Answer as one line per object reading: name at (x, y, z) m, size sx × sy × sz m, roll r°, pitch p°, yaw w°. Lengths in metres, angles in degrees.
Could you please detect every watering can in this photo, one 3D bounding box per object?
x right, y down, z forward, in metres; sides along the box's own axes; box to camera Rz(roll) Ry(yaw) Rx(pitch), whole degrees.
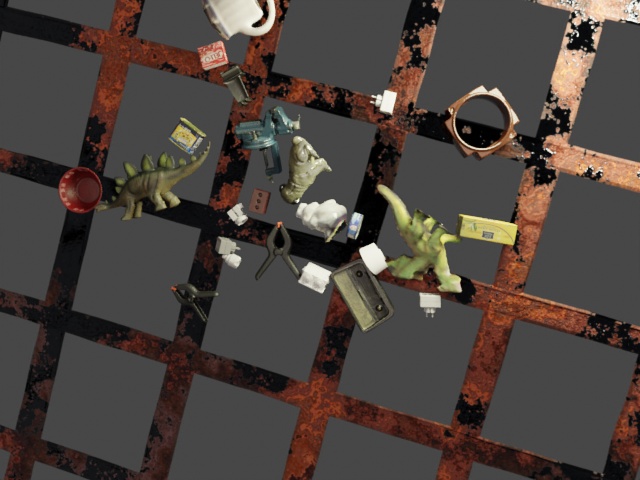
watering can at (-0.293, -0.819, 1.706) m, size 0.223 × 0.104 × 0.348 m, roll -30°, pitch 89°, yaw 8°

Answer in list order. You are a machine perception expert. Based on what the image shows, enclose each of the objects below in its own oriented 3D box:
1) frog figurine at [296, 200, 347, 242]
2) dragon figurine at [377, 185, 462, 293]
frog figurine at (0.005, -0.085, 1.697) m, size 0.160 × 0.120 × 0.139 m, roll 39°, pitch 64°, yaw 12°
dragon figurine at (0.301, 0.023, 1.679) m, size 0.413 × 0.123 × 0.240 m, roll 36°, pitch 105°, yaw 13°
